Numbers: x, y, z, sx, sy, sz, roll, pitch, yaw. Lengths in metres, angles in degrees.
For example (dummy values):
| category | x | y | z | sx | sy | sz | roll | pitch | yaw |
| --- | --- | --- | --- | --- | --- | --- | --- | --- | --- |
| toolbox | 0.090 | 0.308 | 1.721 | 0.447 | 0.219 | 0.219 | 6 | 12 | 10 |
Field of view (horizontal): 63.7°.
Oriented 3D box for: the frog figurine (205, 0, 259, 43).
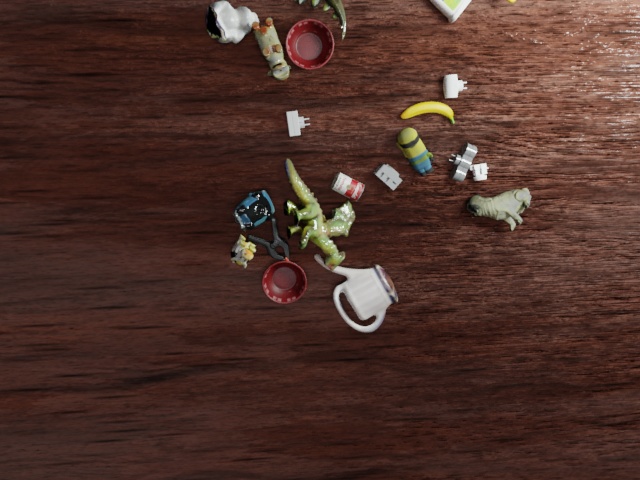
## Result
| category | x | y | z | sx | sy | sz | roll | pitch | yaw |
| --- | --- | --- | --- | --- | --- | --- | --- | --- | --- |
| frog figurine | -0.289 | -0.718 | 1.686 | 0.162 | 0.121 | 0.137 | -34 | 95 | -33 |

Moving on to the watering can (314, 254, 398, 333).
| category | x | y | z | sx | sy | sz | roll | pitch | yaw |
| --- | --- | --- | --- | --- | --- | --- | --- | --- | --- |
| watering can | 0.141 | 0.164 | 1.871 | 0.224 | 0.104 | 0.347 | -29 | 92 | 1 |

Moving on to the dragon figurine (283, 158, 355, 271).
| category | x | y | z | sx | sy | sz | roll | pitch | yaw |
| --- | --- | --- | --- | --- | --- | --- | --- | --- | --- |
| dragon figurine | 0.006 | -0.092 | 1.826 | 0.243 | 0.122 | 0.411 | -4 | 88 | -21 |
